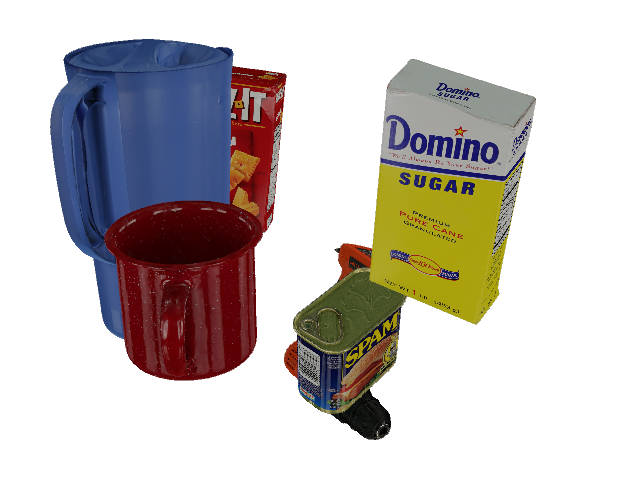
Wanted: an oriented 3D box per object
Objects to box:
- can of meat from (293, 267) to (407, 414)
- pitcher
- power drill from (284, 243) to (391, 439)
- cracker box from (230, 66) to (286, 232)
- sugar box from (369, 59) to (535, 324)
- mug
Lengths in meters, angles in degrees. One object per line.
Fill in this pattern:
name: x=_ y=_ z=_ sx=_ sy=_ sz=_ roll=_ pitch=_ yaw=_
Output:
can of meat: x=0.024 y=0.087 z=0.908 sx=0.057 sy=0.084 sz=0.101 roll=31 pitch=50 yaw=29
pitcher: x=-0.141 y=-0.038 z=0.877 sx=0.149 sy=0.243 sz=0.145 roll=-6 pitch=21 yaw=-14
power drill: x=0.043 y=0.111 z=1.217 sx=0.057 sy=0.188 sz=0.185 roll=12 pitch=16 yaw=-42
cracker box: x=-0.140 y=-0.126 z=1.442 sx=0.164 sy=0.214 sz=0.072 roll=9 pitch=23 yaw=5
sugar box: x=0.087 y=-0.030 z=0.743 sx=0.093 sy=0.176 sz=0.048 roll=21 pitch=46 yaw=22
mug: x=-0.080 y=0.036 z=0.635 sx=0.093 sy=0.081 sz=0.117 roll=-1 pitch=26 yaw=-2
